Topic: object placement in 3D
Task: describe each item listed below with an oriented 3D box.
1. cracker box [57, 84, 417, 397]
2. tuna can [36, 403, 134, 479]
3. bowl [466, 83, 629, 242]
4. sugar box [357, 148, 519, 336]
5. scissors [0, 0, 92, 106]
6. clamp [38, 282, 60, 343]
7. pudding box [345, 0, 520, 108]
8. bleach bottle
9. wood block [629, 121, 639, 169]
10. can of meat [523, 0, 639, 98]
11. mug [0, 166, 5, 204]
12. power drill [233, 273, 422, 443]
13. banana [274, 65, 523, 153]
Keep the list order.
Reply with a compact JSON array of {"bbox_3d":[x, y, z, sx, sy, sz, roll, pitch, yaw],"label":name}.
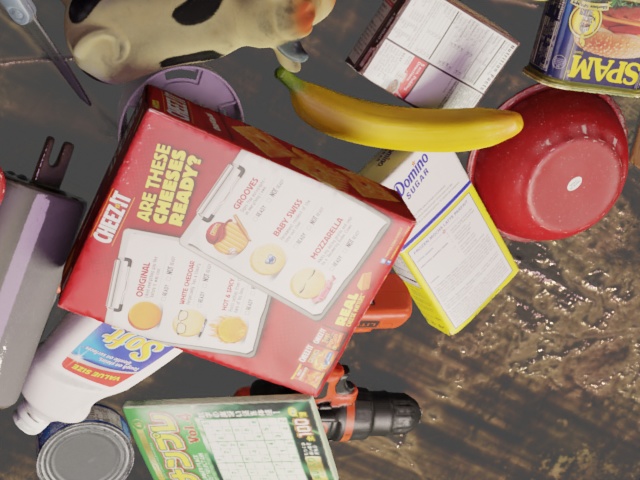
[{"bbox_3d":[-0.062,0.004,0.790,0.213,0.072,0.164,22,108,-19],"label":"cracker box"},{"bbox_3d":[-0.212,0.189,0.958,0.086,0.034,0.086,-8,120,-14],"label":"tuna can"},{"bbox_3d":[0.214,-0.059,0.947,0.162,0.055,0.162,-8,119,-14],"label":"bowl"},{"bbox_3d":[0.099,-0.009,0.932,0.093,0.048,0.176,-43,121,-15],"label":"sugar box"},{"bbox_3d":[-0.231,-0.173,0.756,0.096,0.016,0.202,14,147,17],"label":"scissors"},{"bbox_3d":[-0.293,0.072,0.865,0.171,0.039,0.120,-42,119,-2],"label":"clamp"},{"bbox_3d":[0.092,-0.152,0.866,0.113,0.039,0.090,24,109,-29],"label":"pudding box"},{"bbox_3d":[-0.159,0.077,0.898,0.251,0.068,0.102,-43,121,11],"label":"bleach bottle"},{"bbox_3d":[0.351,-0.147,0.922,0.090,0.090,0.206,-2,119,-17],"label":"wood block"},{"bbox_3d":[0.230,-0.170,0.891,0.102,0.057,0.084,3,114,-20],"label":"can of meat"},{"bbox_3d":[-0.276,-0.047,0.766,0.093,0.081,0.117,-16,142,-26],"label":"mug"},{"bbox_3d":[0.022,0.112,0.955,0.184,0.057,0.188,2,130,-17],"label":"power drill"},{"bbox_3d":[0.060,-0.095,0.850,0.198,0.069,0.037,11,77,9],"label":"banana"}]
